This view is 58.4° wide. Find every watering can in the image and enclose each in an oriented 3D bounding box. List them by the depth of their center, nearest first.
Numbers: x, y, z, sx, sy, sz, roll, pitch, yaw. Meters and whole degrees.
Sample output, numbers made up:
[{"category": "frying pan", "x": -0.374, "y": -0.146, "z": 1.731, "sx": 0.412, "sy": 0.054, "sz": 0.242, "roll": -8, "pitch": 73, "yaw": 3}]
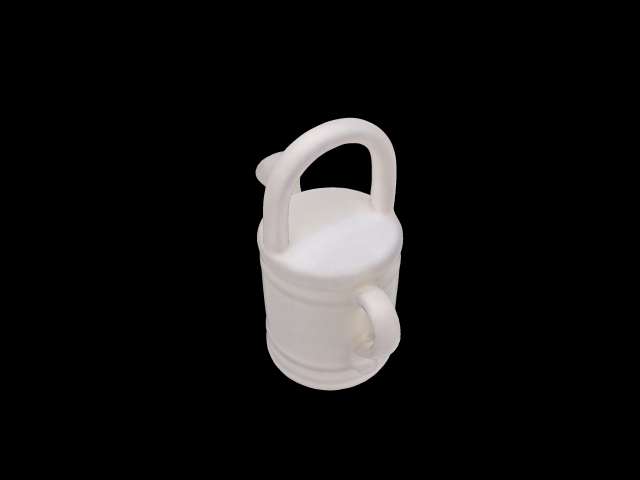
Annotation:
[{"category": "watering can", "x": 0.002, "y": 0.002, "z": 0.399, "sx": 0.172, "sy": 0.194, "sz": 0.101, "roll": 30, "pitch": 49, "yaw": 31}]
